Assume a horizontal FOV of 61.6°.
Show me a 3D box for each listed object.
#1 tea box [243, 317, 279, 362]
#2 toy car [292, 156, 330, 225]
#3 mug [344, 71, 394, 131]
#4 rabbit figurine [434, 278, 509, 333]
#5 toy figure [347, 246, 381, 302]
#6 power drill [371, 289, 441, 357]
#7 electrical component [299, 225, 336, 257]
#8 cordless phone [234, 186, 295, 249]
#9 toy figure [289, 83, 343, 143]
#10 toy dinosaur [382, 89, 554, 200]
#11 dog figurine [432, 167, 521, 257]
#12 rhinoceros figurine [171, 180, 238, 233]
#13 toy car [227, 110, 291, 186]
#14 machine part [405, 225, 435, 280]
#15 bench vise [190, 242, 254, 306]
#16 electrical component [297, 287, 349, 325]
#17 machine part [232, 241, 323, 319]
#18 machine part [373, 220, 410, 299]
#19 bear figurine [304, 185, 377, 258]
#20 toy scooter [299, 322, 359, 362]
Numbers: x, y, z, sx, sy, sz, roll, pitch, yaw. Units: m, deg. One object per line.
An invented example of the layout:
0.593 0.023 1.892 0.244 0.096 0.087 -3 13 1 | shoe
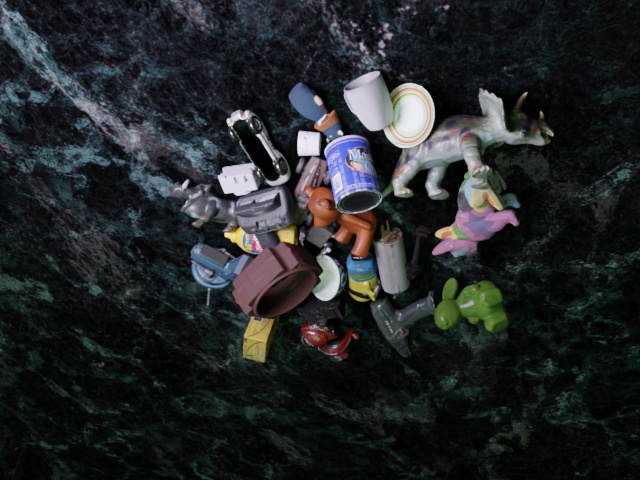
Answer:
-0.166 0.253 1.549 0.068 0.170 0.098 13 131 4 | tea box
-0.035 -0.114 1.303 0.089 0.053 0.202 25 130 -4 | toy car
0.099 -0.281 1.119 0.110 0.081 0.107 0 127 49 | mug
0.366 0.162 1.366 0.170 0.159 0.121 -20 122 4 | rabbit figurine
0.109 0.087 1.413 0.089 0.082 0.179 11 140 28 | toy figure
0.263 0.226 1.497 0.207 0.086 0.231 -22 118 36 | power drill
-0.004 -0.005 1.385 0.102 0.045 0.078 36 128 -16 | electrical component
-0.114 -0.033 1.318 0.147 0.089 0.184 -13 123 22 | cordless phone
0.000 -0.272 1.163 0.154 0.064 0.058 41 88 -25 | toy figure
0.260 -0.192 1.125 0.405 0.192 0.131 -9 162 36 | toy dinosaur
0.337 -0.050 1.236 0.219 0.108 0.191 -32 116 35 | dog figurine
-0.279 -0.088 1.345 0.190 0.112 0.073 19 160 -19 | rhinoceros figurine
-0.140 -0.212 1.246 0.074 0.056 0.201 -14 123 30 | toy car
0.249 0.032 1.347 0.039 0.084 0.138 28 125 34 | machine part
-0.260 0.094 1.485 0.223 0.129 0.240 19 151 -15 | bench vise
0.005 0.172 1.481 0.134 0.115 0.058 -12 123 19 | electrical component
-0.104 0.108 1.366 0.201 0.087 0.201 -45 152 12 | machine part
0.184 0.052 1.369 0.079 0.079 0.242 -5 127 16 | machine part
0.040 -0.046 1.259 0.196 0.120 0.131 11 110 -40 | bear figurine
0.036 0.288 1.594 0.183 0.075 0.135 37 127 -21 | toy scooter
